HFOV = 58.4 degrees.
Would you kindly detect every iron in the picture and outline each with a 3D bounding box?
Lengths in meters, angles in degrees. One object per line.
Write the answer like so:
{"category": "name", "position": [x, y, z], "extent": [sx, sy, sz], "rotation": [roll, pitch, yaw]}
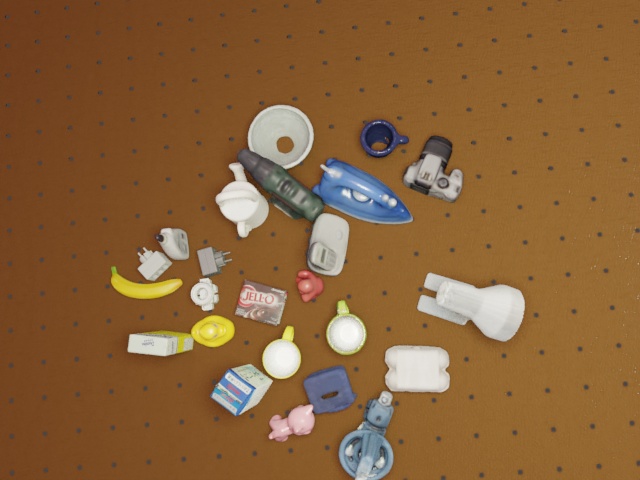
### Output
{"category": "iron", "position": [0.110, -0.115, 1.381], "extent": [0.258, 0.141, 0.119], "rotation": [25, 85, 9]}

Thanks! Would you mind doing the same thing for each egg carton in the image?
{"category": "egg carton", "position": [0.228, 0.302, 1.345], "extent": [0.150, 0.069, 0.107], "rotation": [-1, 82, 5]}

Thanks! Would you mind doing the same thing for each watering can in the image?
{"category": "watering can", "position": [-0.194, -0.098, 1.380], "extent": [0.101, 0.194, 0.173], "rotation": [-27, 80, 1]}

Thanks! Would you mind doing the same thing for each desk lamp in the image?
{"category": "desk lamp", "position": [0.332, 0.144, 1.285], "extent": [0.203, 0.213, 0.118], "rotation": [16, 84, 8]}

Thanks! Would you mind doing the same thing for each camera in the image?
{"category": "camera", "position": [0.288, -0.179, 1.394], "extent": [0.143, 0.101, 0.137], "rotation": [22, 84, 8]}

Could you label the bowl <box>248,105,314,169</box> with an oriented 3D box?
{"category": "bowl", "position": [-0.095, -0.252, 1.454], "extent": [0.167, 0.075, 0.167], "rotation": [-1, 82, 5]}

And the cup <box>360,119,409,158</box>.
{"category": "cup", "position": [0.160, -0.241, 1.418], "extent": [0.117, 0.095, 0.092], "rotation": [3, 82, 6]}

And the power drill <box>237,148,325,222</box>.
{"category": "power drill", "position": [-0.087, -0.119, 1.366], "extent": [0.229, 0.208, 0.076], "rotation": [35, 86, 9]}

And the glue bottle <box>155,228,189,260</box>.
{"category": "glue bottle", "position": [-0.364, 0.003, 1.392], "extent": [0.037, 0.173, 0.078], "rotation": [-8, 81, 5]}

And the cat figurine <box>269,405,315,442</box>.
{"category": "cat figurine", "position": [-0.062, 0.429, 1.329], "extent": [0.128, 0.118, 0.067], "rotation": [-26, 80, 1]}

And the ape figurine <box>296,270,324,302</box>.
{"category": "ape figurine", "position": [-0.030, 0.111, 1.386], "extent": [0.076, 0.092, 0.078], "rotation": [10, 83, 7]}

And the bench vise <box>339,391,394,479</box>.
{"category": "bench vise", "position": [0.102, 0.440, 1.260], "extent": [0.121, 0.220, 0.207], "rotation": [2, 82, 6]}

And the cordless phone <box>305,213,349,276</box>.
{"category": "cordless phone", "position": [0.012, 0.005, 1.350], "extent": [0.094, 0.185, 0.148], "rotation": [7, 82, 7]}

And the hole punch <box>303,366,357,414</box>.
{"category": "hole punch", "position": [0.025, 0.354, 1.345], "extent": [0.108, 0.091, 0.101], "rotation": [-18, 80, 3]}

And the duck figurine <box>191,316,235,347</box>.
{"category": "duck figurine", "position": [-0.268, 0.223, 1.395], "extent": [0.104, 0.086, 0.077], "rotation": [-5, 81, 5]}
